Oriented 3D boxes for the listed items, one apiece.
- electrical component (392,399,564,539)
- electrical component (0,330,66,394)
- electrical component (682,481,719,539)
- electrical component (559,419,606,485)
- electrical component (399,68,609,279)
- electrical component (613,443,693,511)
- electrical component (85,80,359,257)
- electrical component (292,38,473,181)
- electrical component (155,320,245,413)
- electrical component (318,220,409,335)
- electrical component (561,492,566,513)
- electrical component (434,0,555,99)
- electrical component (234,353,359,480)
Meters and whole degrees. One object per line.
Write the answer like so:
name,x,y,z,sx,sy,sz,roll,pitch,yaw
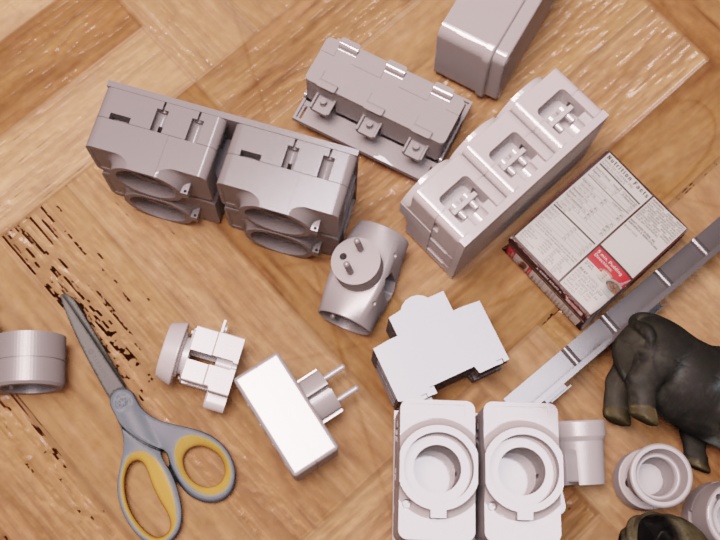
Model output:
electrical component,0.075,0.181,0.700,0.105,0.060,0.186,2,73,-2
electrical component,-0.287,0.053,0.792,0.138,0.052,0.073,-2,74,-2
electrical component,0.267,0.179,0.775,0.055,0.047,0.055,0,75,-1
electrical component,0.161,0.134,0.789,0.040,0.040,0.046,-2,80,-2
electrical component,0.106,-0.075,0.818,0.150,0.089,0.061,-42,80,-11
electrical component,0.210,0.150,0.777,0.045,0.055,0.045,0,75,-1
electrical component,-0.099,-0.068,0.803,0.186,0.105,0.060,16,75,3
electrical component,0.019,-0.130,0.845,0.121,0.063,0.078,27,76,6
electrical component,-0.119,0.067,0.797,0.055,0.048,0.066,17,75,-5
electrical component,0.000,0.000,0.801,0.043,0.079,0.077,20,75,16
electrical component,0.096,0.159,0.771,0.089,0.055,0.050,-10,75,-4
electrical component,0.112,-0.203,0.861,0.057,0.078,0.113,29,76,9
electrical component,-0.038,0.098,0.789,0.076,0.047,0.083,-32,78,-10
